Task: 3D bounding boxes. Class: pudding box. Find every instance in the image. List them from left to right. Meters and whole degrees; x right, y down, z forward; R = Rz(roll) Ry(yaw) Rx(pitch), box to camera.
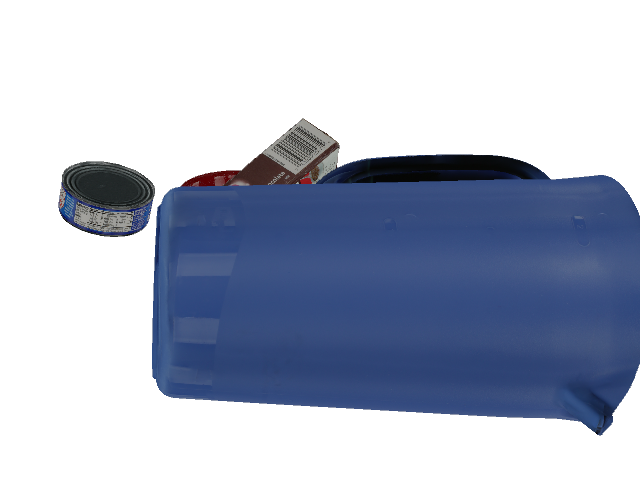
[{"bbox_3d":[-0.035,-0.018,0.751,0.039,0.090,0.113,35,57,22],"label":"pudding box"}]

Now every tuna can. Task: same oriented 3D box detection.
[{"bbox_3d":[-0.198,-0.038,0.988,0.086,0.034,0.086,12,28,-7],"label":"tuna can"}]

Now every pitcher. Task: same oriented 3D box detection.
[{"bbox_3d":[0.035,0.021,0.566,0.242,0.145,0.149,2,2,-7],"label":"pitcher"}]

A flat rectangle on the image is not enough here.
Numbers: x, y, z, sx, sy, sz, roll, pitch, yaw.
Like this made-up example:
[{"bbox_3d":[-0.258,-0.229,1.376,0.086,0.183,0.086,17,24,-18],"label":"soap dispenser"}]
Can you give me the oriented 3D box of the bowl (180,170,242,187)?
[{"bbox_3d":[-0.096,-0.033,1.319,0.162,0.055,0.162,4,25,-2],"label":"bowl"}]
